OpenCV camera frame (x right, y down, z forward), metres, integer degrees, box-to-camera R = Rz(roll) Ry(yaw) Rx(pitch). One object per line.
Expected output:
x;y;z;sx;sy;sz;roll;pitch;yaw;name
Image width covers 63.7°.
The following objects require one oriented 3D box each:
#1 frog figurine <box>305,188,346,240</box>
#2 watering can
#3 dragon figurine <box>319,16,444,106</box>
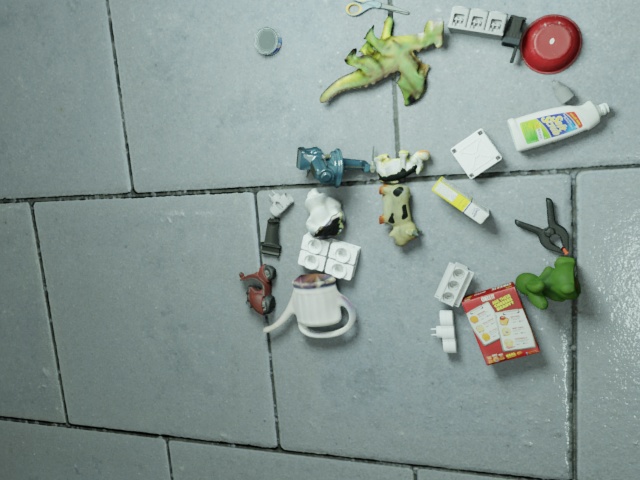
0.005;-0.085;1.683;0.136;0.122;0.162;-51;48;18;frog figurine
-0.049;0.225;1.740;0.347;0.105;0.223;-5;98;18;watering can
0.206;-0.501;1.537;0.242;0.124;0.404;41;117;-2;dragon figurine
